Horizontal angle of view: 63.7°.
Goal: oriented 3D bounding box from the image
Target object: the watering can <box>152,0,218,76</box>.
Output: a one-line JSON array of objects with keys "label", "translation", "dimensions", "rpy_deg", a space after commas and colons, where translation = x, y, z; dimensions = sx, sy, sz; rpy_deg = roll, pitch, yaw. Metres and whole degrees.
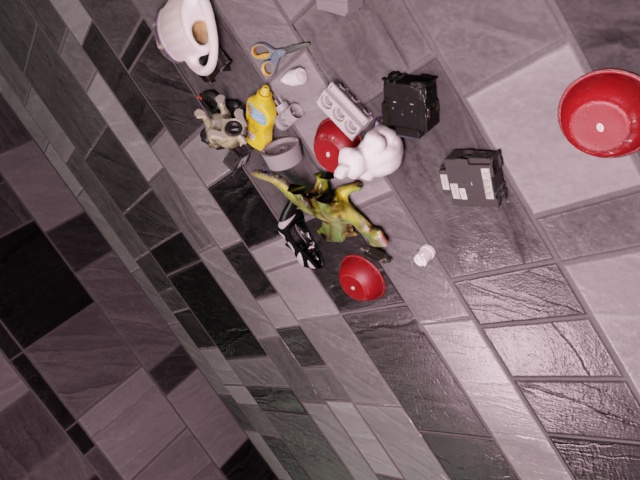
[{"label": "watering can", "translation": [-0.357, -0.606, 1.361], "dimensions": [0.224, 0.105, 0.344], "rpy_deg": [2, 109, 45]}]

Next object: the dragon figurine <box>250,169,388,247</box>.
[{"label": "dragon figurine", "translation": [0.004, -0.071, 1.414], "dimensions": [0.412, 0.124, 0.237], "rpy_deg": [19, 144, 28]}]

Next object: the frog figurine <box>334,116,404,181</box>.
[{"label": "frog figurine", "translation": [0.112, -0.186, 1.162], "dimensions": [0.123, 0.162, 0.134], "rpy_deg": [40, 142, 11]}]
